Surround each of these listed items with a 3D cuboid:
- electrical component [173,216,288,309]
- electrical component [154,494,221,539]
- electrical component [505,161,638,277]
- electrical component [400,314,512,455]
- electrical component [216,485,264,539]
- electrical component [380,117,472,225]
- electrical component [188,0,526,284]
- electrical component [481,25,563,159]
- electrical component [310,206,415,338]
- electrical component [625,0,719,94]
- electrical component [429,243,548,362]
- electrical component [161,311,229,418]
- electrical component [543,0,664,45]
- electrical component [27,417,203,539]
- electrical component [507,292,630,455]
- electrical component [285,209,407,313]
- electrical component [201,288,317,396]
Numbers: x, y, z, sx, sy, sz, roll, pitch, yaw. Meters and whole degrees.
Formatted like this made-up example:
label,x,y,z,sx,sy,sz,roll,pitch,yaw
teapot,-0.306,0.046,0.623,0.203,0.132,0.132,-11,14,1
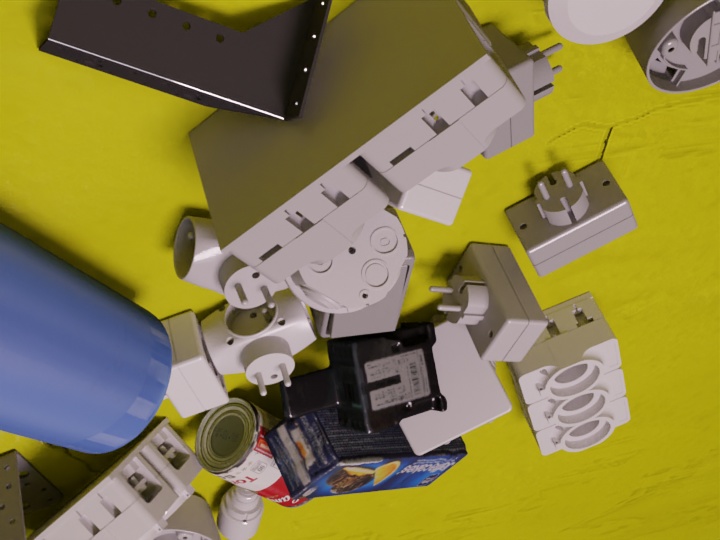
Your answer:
label,x,y,z,sx,sy,sz,roll,pitch,yaw
electrical component,-0.079,0.000,0.730,0.077,0.079,0.044,6,124,-29
electrical component,-0.175,0.251,0.982,0.099,0.064,0.099,-12,140,-11
electrical component,0.152,-0.048,0.800,0.083,0.047,0.075,-28,140,8
electrical component,0.067,0.091,0.885,0.100,0.099,0.048,-28,180,8
electrical component,-0.108,0.217,0.991,0.040,0.040,0.078,-3,137,-21
electrical component,0.039,-0.078,0.711,0.047,0.066,0.076,15,99,-36
electrical component,-0.005,-0.087,0.644,0.186,0.105,0.060,-35,138,16
electrical component,0.099,-0.123,0.695,0.077,0.047,0.065,-28,142,-13
electrical component,0.000,0.000,0.778,0.062,0.061,0.096,-6,138,-18
electrical component,0.223,-0.158,0.693,0.099,0.064,0.099,-12,139,-11
electrical component,0.089,0.024,0.825,0.076,0.083,0.047,5,134,-27
electrical component,-0.148,0.078,0.813,0.077,0.047,0.065,-20,141,0
electrical component,0.143,-0.180,0.645,0.080,0.051,0.080,-12,139,-10
electrical component,-0.219,0.215,0.881,0.186,0.105,0.060,-40,93,22
electrical component,0.188,0.101,0.972,0.089,0.061,0.150,-23,140,2
electrical component,-0.011,-0.011,0.706,0.080,0.080,0.051,-9,180,-14
electrical component,-0.071,0.058,0.798,0.077,0.079,0.044,-21,140,0
